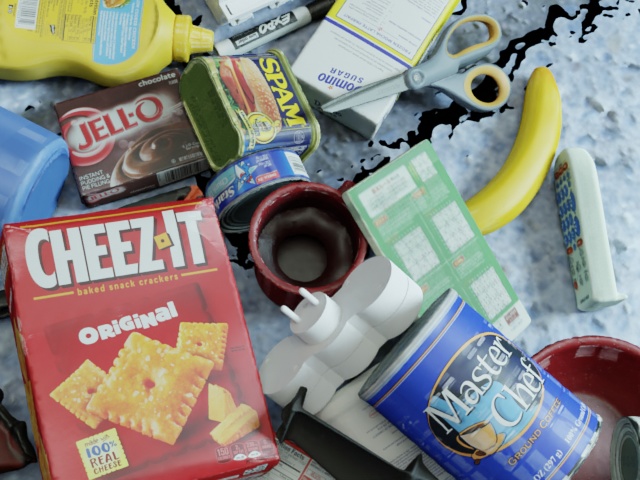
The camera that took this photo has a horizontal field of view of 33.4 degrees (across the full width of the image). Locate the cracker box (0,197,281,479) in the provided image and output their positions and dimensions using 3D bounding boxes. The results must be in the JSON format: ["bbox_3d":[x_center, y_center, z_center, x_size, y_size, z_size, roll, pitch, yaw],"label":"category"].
[{"bbox_3d":[-0.135,0.084,0.786,0.164,0.072,0.214,-9,72,-22],"label":"cracker box"}]

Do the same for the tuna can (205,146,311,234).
[{"bbox_3d":[-0.050,-0.041,0.876,0.086,0.086,0.034,-21,72,-11],"label":"tuna can"}]

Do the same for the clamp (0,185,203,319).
[{"bbox_3d":[-0.172,0.033,0.866,0.164,0.036,0.210,30,70,4],"label":"clamp"}]

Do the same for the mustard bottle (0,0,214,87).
[{"bbox_3d":[-0.189,-0.181,0.927,0.191,0.058,0.096,4,72,-3],"label":"mustard bottle"}]

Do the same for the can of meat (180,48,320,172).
[{"bbox_3d":[-0.061,-0.108,0.895,0.083,0.058,0.102,-12,70,-40],"label":"can of meat"}]

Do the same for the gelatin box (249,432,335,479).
[{"bbox_3d":[-0.029,0.204,0.823,0.073,0.030,0.089,29,72,7],"label":"gelatin box"}]

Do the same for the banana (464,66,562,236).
[{"bbox_3d":[0.165,-0.067,0.927,0.069,0.037,0.197,38,73,6],"label":"banana"}]

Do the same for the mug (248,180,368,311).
[{"bbox_3d":[-0.006,0.001,0.866,0.093,0.081,0.117,32,72,6],"label":"mug"}]

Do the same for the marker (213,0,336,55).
[{"bbox_3d":[-0.039,-0.191,0.963,0.121,0.020,0.020,-27,75,-13],"label":"marker"}]

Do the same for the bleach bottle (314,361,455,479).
[{"bbox_3d":[0.101,0.210,0.815,0.102,0.068,0.251,-32,79,-14],"label":"bleach bottle"}]

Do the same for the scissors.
[{"bbox_3d":[0.095,-0.126,0.922,0.201,0.016,0.096,-39,104,-26],"label":"scissors"}]

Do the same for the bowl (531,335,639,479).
[{"bbox_3d":[0.215,0.160,0.843,0.162,0.055,0.162,1,71,-4],"label":"bowl"}]

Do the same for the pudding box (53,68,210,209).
[{"bbox_3d":[-0.160,-0.086,0.907,0.113,0.039,0.090,-17,73,-11],"label":"pudding box"}]

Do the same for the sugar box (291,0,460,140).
[{"bbox_3d":[0.053,-0.185,0.955,0.093,0.048,0.176,32,75,4],"label":"sugar box"}]

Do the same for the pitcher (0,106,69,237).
[{"bbox_3d":[-0.326,-0.088,0.844,0.243,0.149,0.145,24,67,0],"label":"pitcher"}]

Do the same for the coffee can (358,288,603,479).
[{"bbox_3d":[0.112,0.118,0.759,0.140,0.103,0.102,41,73,3],"label":"coffee can"}]

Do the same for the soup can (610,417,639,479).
[{"bbox_3d":[0.272,0.163,0.780,0.102,0.068,0.068,2,71,-3],"label":"soup can"}]
